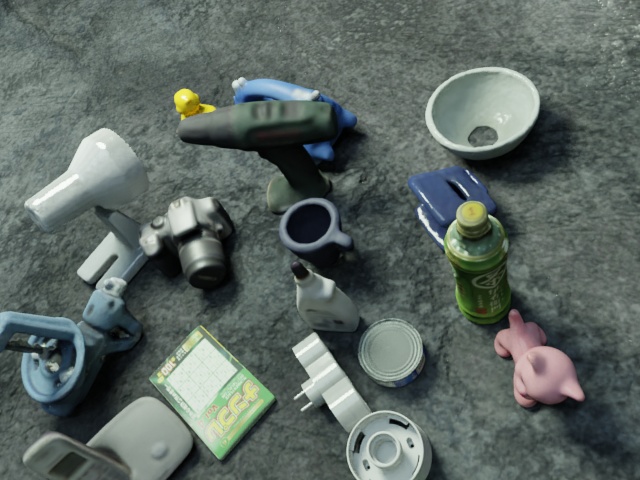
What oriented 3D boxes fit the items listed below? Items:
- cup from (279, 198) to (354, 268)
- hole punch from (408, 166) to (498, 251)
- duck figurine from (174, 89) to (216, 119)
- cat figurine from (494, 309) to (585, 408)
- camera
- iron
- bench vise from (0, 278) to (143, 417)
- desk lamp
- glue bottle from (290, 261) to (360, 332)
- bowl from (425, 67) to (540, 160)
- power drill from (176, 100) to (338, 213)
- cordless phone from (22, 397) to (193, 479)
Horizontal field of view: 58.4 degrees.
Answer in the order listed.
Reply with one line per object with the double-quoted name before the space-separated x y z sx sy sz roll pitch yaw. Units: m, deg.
"cup" 0.008 0.003 0.838 0.117 0.095 0.092 22 69 30
"hole punch" 0.188 -0.057 0.814 0.101 0.091 0.108 -31 54 -1
"duck figurine" -0.240 -0.245 1.085 0.077 0.086 0.104 -41 55 -8
"cat figurine" 0.247 0.138 0.656 0.067 0.118 0.127 -21 55 6
"camera" -0.210 0.010 0.907 0.143 0.101 0.136 -25 55 3
"iron" -0.074 -0.225 0.980 0.257 0.142 0.119 20 68 29
"bench vise" -0.375 0.130 0.818 0.121 0.220 0.207 6 62 23
"desk lamp" -0.350 -0.043 0.921 0.117 0.214 0.203 26 71 31
"glue bottle" -0.003 0.072 0.751 0.078 0.173 0.037 3 61 21
"bowl" 0.250 -0.182 0.880 0.167 0.075 0.167 -9 57 14
"power drill" -0.074 -0.132 0.881 0.229 0.209 0.075 -12 56 13
"cordless phone" -0.261 0.258 0.719 0.148 0.185 0.093 -46 56 -11
